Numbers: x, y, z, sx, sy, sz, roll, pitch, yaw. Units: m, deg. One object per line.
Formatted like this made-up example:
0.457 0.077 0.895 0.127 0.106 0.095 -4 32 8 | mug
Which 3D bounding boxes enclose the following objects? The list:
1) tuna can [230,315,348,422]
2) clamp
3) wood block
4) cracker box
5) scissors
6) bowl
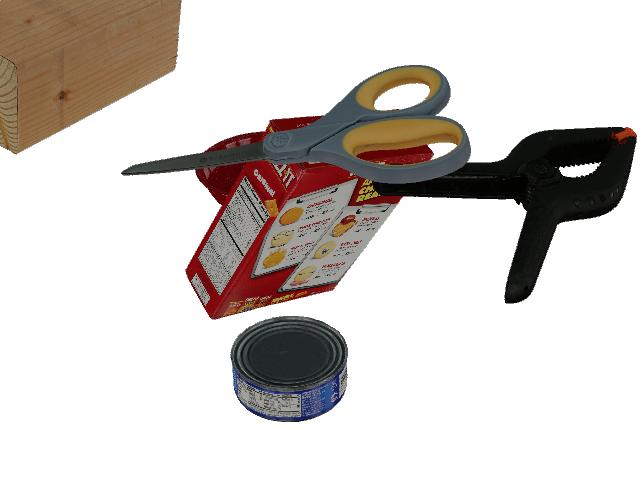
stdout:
-0.022 0.094 0.784 0.086 0.034 0.086 -1 32 0 | tuna can
0.167 -0.033 0.808 0.209 0.036 0.165 -19 45 -20 | clamp
-0.225 -0.171 0.953 0.090 0.091 0.205 29 41 21 | wood block
-0.016 -0.026 1.019 0.163 0.072 0.214 -11 -33 -41 | cracker box
-0.010 -0.068 0.622 0.202 0.096 0.016 4 -40 19 | scissors
-0.071 -0.073 1.310 0.162 0.055 0.162 -2 34 1 | bowl
